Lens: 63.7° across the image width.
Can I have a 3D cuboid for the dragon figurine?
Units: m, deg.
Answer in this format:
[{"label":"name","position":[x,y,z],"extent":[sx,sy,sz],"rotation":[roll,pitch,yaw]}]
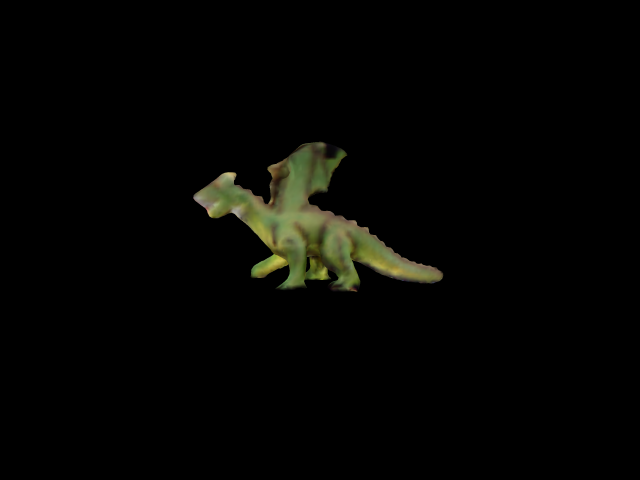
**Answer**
[{"label":"dragon figurine","position":[0.003,-0.043,0.850],"extent":[0.410,0.243,0.122],"rotation":[0,1,-9]}]
